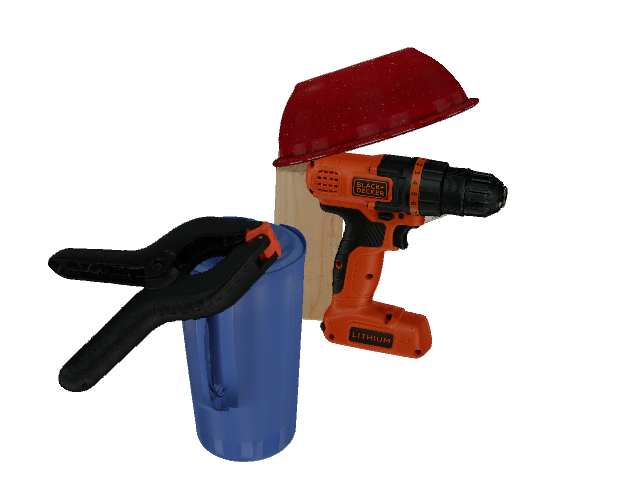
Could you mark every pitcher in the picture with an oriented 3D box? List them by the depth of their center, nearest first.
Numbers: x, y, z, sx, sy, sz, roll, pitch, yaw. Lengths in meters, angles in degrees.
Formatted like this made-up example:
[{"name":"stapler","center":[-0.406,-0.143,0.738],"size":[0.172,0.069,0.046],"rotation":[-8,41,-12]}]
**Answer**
[{"name":"pitcher","center":[-0.084,0.110,1.099],"size":[0.149,0.243,0.145],"rotation":[-13,30,-23]}]

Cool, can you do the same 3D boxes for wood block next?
[{"name":"wood block","center":[-0.016,-0.008,1.398],"size":[0.090,0.206,0.091],"rotation":[3,25,-1]}]

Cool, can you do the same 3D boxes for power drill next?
[{"name":"power drill","center":[0.074,0.012,0.993],"size":[0.185,0.188,0.057],"rotation":[9,20,17]}]

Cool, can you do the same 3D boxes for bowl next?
[{"name":"bowl","center":[0.033,-0.105,0.798],"size":[0.162,0.055,0.162],"rotation":[-18,8,2]}]

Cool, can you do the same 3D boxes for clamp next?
[{"name":"clamp","center":[-0.110,0.037,0.727],"size":[0.171,0.120,0.039],"rotation":[-16,-35,11]}]

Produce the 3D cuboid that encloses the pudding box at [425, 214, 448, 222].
[{"name":"pudding box","center":[0.136,-0.060,1.578],"size":[0.113,0.039,0.090],"rotation":[-21,35,-28]}]
